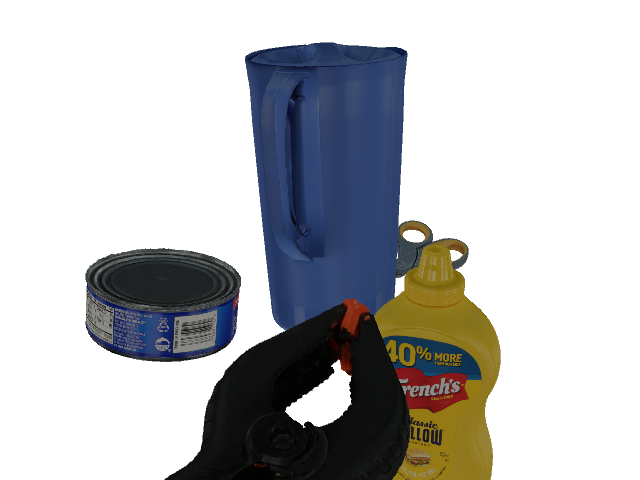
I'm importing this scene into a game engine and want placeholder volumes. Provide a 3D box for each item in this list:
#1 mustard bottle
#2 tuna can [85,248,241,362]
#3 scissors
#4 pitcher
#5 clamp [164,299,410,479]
[{"bbox_3d":[0.077,0.094,0.749,0.096,0.192,0.058,8,24,18],"label":"mustard bottle"},{"bbox_3d":[-0.088,0.035,0.597,0.086,0.034,0.086,5,20,-2],"label":"tuna can"},{"bbox_3d":[0.081,0.019,1.203,0.201,0.016,0.096,-12,42,-35],"label":"scissors"},{"bbox_3d":[0.003,-0.041,0.898,0.149,0.243,0.145,-9,19,-21],"label":"pitcher"},{"bbox_3d":[-0.007,0.091,0.389,0.120,0.039,0.171,26,50,18],"label":"clamp"}]
